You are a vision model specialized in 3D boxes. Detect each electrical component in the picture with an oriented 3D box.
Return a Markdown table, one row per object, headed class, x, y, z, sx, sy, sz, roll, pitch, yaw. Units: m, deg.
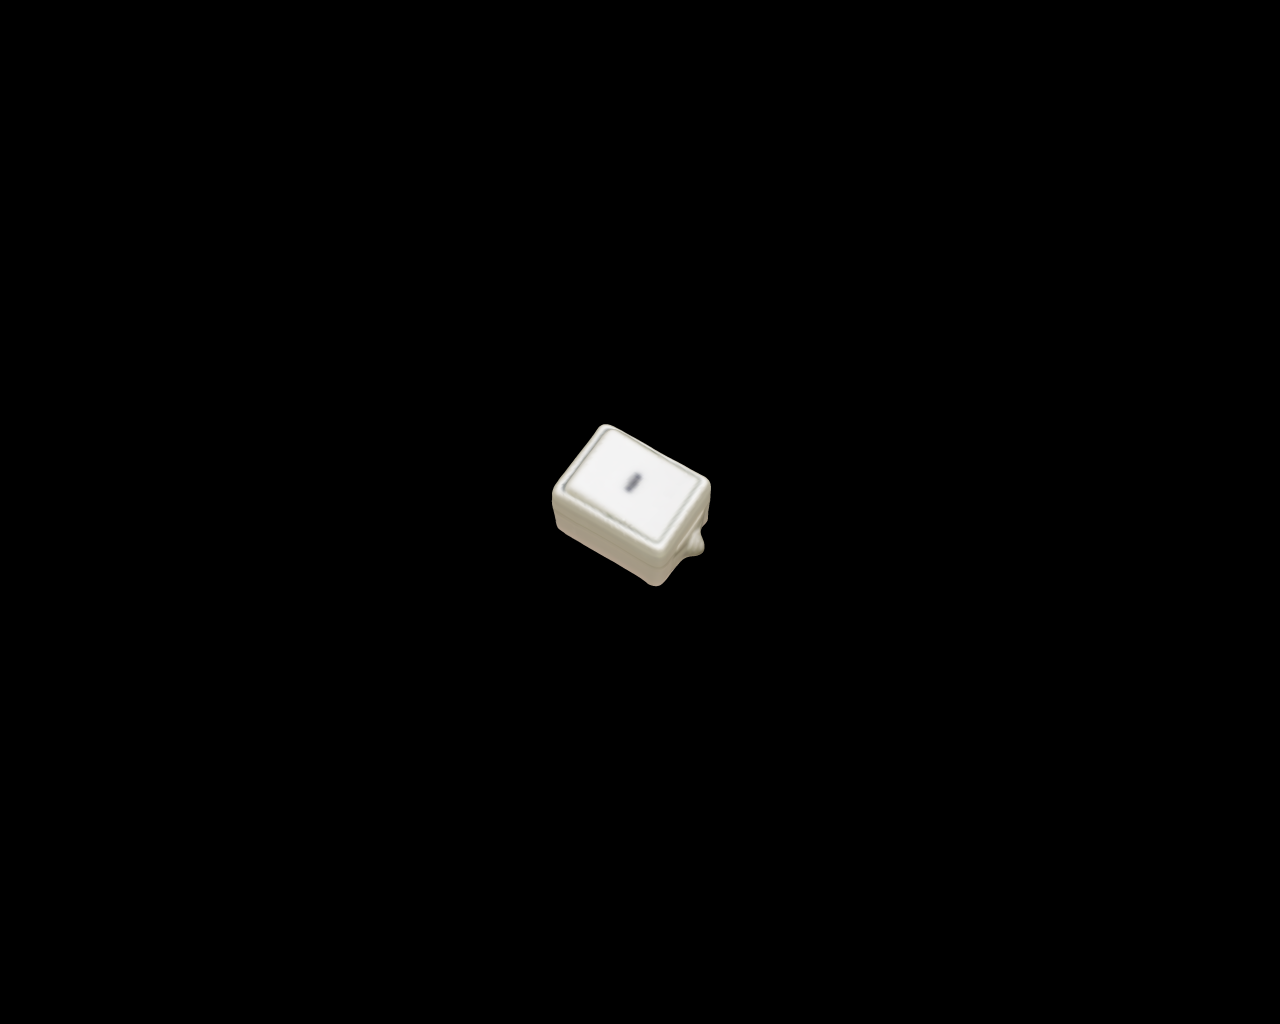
| class | x | y | z | sx | sy | sz | roll | pitch | yaw |
| --- | --- | --- | --- | --- | --- | --- | --- | --- | --- |
| electrical component | 0.001 | -0.003 | 0.650 | 0.096 | 0.062 | 0.061 | 30 | -23 | 14 |
